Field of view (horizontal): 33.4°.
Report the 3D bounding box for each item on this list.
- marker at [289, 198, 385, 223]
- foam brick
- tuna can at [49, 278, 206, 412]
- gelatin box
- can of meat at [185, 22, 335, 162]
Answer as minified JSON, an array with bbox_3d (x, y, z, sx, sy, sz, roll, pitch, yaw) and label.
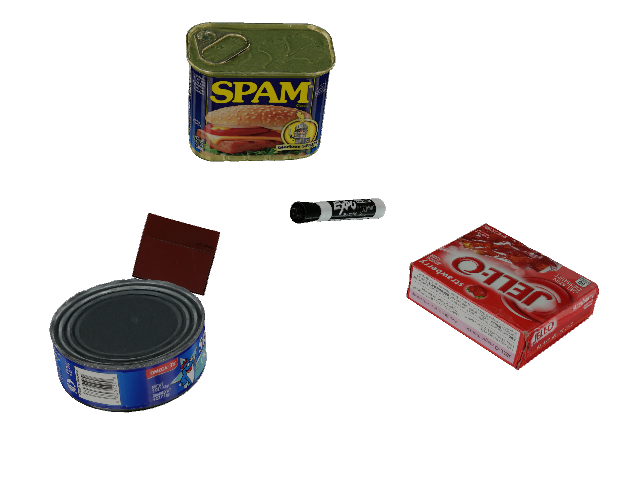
[{"bbox_3d":[0.015,-0.027,0.946,0.020,0.020,0.120,0,3,40],"label":"marker"},{"bbox_3d":[-0.148,0.014,1.093,0.078,0.051,0.053,16,27,-6],"label":"foam brick"},{"bbox_3d":[-0.107,0.058,0.602,0.086,0.034,0.086,-1,31,0],"label":"tuna can"},{"bbox_3d":[0.108,0.030,0.640,0.073,0.030,0.089,-26,44,-37],"label":"gelatin box"},{"bbox_3d":[-0.045,-0.104,0.759,0.102,0.057,0.084,-1,-43,-9],"label":"can of meat"}]
